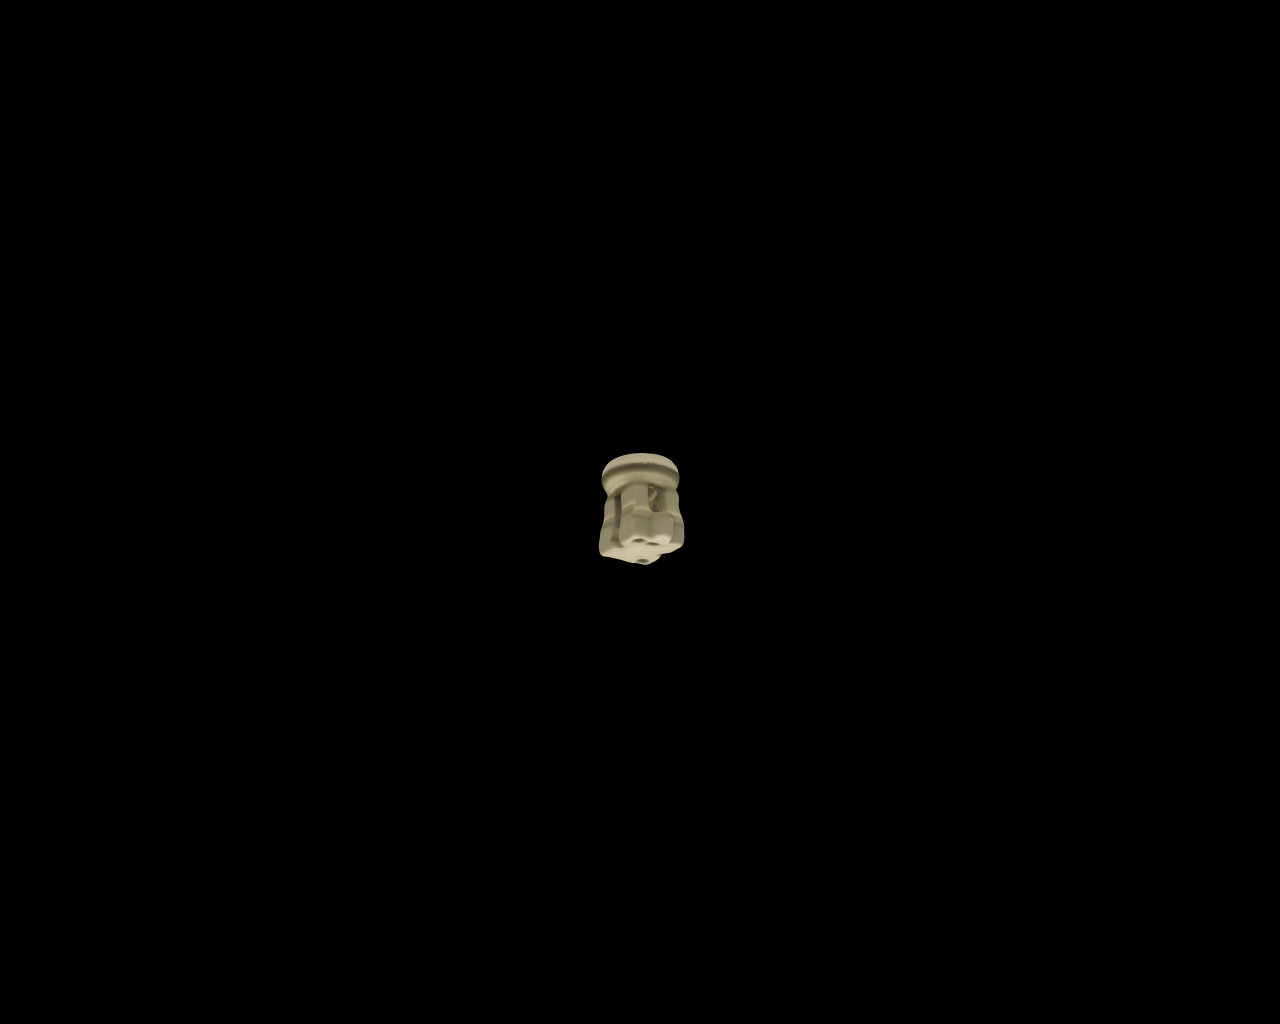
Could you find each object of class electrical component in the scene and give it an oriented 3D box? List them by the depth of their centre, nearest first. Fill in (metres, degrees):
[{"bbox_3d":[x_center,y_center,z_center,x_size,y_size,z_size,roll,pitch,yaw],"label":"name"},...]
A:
[{"bbox_3d":[0.001,-0.003,0.650,0.048,0.055,0.066,13,-26,-29],"label":"electrical component"}]
